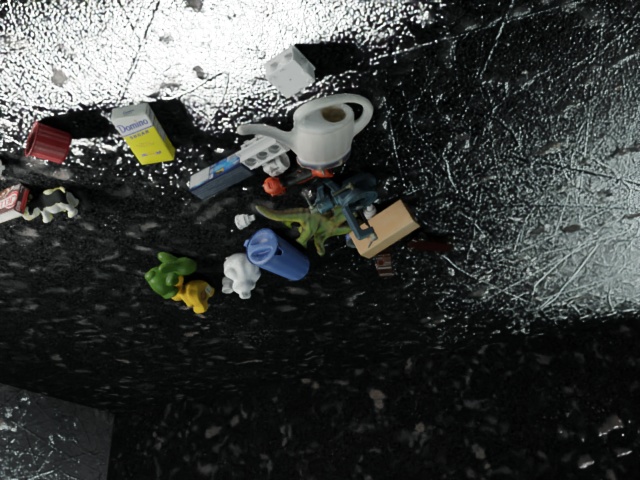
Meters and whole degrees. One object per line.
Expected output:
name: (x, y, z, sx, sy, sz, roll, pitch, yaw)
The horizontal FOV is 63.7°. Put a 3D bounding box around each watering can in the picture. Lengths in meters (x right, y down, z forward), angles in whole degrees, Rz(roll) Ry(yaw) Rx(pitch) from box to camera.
watering can: (-0.030, -0.266, 1.306, 0.349, 0.106, 0.219, -17, 149, -10)

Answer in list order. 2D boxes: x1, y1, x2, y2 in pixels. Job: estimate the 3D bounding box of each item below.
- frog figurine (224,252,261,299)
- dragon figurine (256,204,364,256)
frog figurine: (-0.286, 0.130, 1.892, 0.136, 0.163, 0.121, 20, 139, -35)
dragon figurine: (0.005, -0.085, 1.680, 0.240, 0.125, 0.405, -39, 141, 17)
